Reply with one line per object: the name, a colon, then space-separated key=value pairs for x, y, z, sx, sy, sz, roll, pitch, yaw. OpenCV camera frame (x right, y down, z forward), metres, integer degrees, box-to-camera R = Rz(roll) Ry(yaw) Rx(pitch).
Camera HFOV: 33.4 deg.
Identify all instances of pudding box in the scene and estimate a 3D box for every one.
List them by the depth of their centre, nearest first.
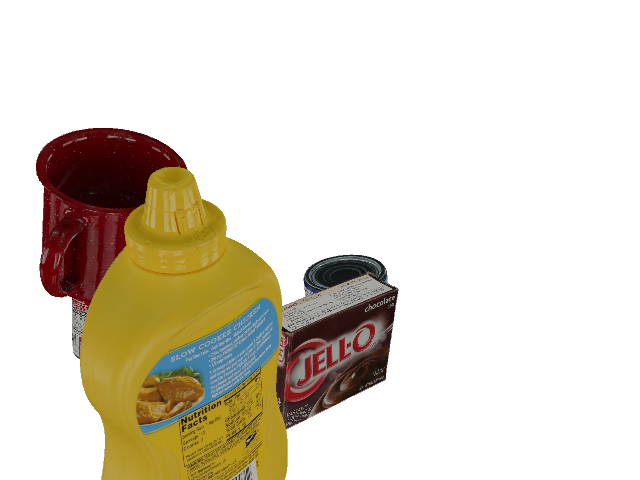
pudding box: x=0.005 y=0.083 z=0.823 sx=0.113 sy=0.090 sz=0.039 roll=-22 pitch=41 yaw=-38

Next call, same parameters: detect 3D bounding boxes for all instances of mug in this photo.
mug: x=-0.139 y=-0.007 z=0.672 sx=0.093 sy=0.082 sz=0.117 roll=20 pitch=37 yaw=9

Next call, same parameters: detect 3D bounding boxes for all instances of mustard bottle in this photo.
mustard bottle: x=-0.058 y=0.055 z=0.469 sx=0.096 sy=0.192 sz=0.058 roll=-28 pitch=44 yaw=-35

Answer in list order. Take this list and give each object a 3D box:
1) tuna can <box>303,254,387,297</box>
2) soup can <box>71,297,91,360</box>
tuna can: x=0.026 y=0.047 z=1.074 sx=0.086 sy=0.034 sz=0.086 roll=-5 pitch=25 yaw=2
soup can: x=-0.225 y=0.070 z=1.110 sx=0.068 sy=0.102 sz=0.068 roll=4 pitch=21 yaw=-2
